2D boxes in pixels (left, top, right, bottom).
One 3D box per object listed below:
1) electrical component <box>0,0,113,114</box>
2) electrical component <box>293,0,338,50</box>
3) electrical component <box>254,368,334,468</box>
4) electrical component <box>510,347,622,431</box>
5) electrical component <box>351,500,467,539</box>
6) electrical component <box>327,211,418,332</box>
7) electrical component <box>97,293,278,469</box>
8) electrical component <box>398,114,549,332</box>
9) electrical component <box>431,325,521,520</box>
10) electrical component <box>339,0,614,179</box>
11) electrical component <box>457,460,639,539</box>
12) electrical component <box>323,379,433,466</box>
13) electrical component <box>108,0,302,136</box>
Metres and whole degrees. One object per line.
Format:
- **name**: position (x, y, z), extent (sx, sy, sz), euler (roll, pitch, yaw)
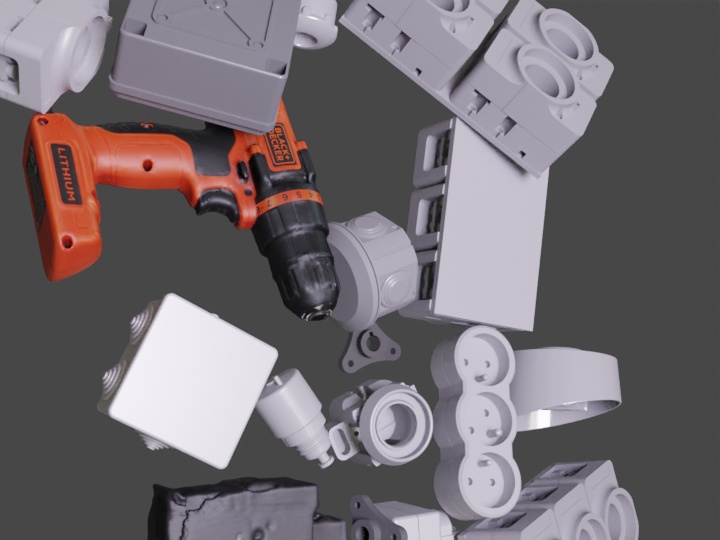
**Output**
- **electrical component**: position (-0.194, -0.146, 0.670), extent (0.056, 0.050, 0.089), euler (21, 48, 3)
- **electrical component**: position (-0.038, -0.196, 0.786), extent (0.048, 0.048, 0.062), euler (15, 73, -26)
- **electrical component**: position (-0.044, 0.106, 0.761), extent (0.040, 0.040, 0.078), euler (-39, 104, -24)
- **electrical component**: position (0.152, 0.094, 0.834), extent (0.099, 0.099, 0.064), euler (10, 75, -26)
- **electrical component**: position (0.043, 0.195, 0.785), extent (0.077, 0.066, 0.047), euler (-2, 87, -28)
- **electrical component**: position (0.000, 0.000, 0.771), extent (0.051, 0.080, 0.080), euler (-22, 96, -33)
- **electrical component**: position (-0.117, 0.074, 0.721), extent (0.100, 0.048, 0.099), euler (31, 73, -22)
- **electrical component**: position (0.086, -0.032, 0.827), extent (0.089, 0.062, 0.150), euler (11, 81, -26)
- **electrical component**: position (0.077, 0.116, 0.803), extent (0.052, 0.074, 0.138), euler (7, 72, -24)
- **electrical component**: position (0.093, -0.171, 0.798), extent (0.186, 0.060, 0.105), euler (37, 47, -6)
- **electrical component**: position (0.149, 0.211, 0.811), extent (0.150, 0.062, 0.089), euler (-20, 96, -50)
- **electrical component**: position (0.017, 0.111, 0.783), extent (0.078, 0.057, 0.058), euler (-27, 98, -26)
- **electrical component**: position (-0.099, -0.153, 0.707), extent (0.109, 0.056, 0.108), euler (14, 48, -10)
